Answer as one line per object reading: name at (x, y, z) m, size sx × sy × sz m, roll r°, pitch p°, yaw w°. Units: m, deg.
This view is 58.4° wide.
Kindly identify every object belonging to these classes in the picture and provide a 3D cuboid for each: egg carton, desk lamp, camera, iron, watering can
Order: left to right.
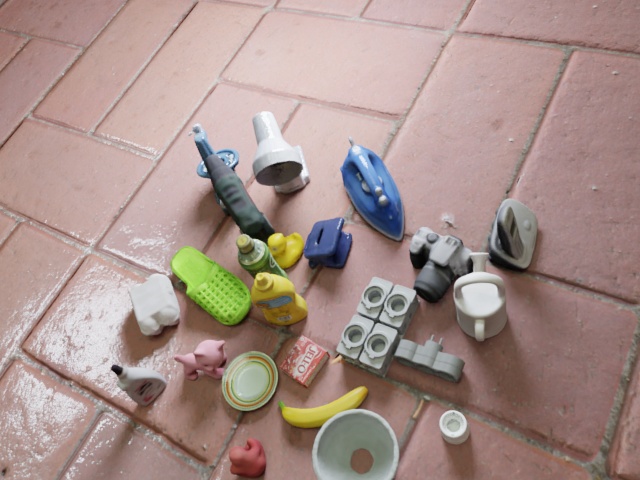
egg carton at (-0.402, 0.157, 1.402) m, size 0.107 × 0.069 × 0.150 m, roll -31°, pitch 56°, yaw -2°
desk lamp at (-0.105, -0.207, 1.442) m, size 0.118 × 0.214 × 0.203 m, roll -20°, pitch 56°, yaw 6°
iron at (0.128, -0.127, 1.362) m, size 0.118 × 0.142 × 0.257 m, roll -26°, pitch 55°, yaw 1°
camera at (0.246, 0.055, 1.239) m, size 0.142 × 0.101 × 0.137 m, roll 27°, pitch 71°, yaw 29°
watering can at (0.312, 0.107, 1.129) m, size 0.101 × 0.194 × 0.172 m, roll -20°, pitch 56°, yaw 5°

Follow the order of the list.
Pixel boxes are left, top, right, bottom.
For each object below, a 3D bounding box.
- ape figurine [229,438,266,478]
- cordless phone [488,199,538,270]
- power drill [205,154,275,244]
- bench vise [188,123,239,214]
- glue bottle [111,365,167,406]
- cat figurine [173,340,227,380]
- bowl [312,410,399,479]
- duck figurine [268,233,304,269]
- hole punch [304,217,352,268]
ape figurine at (-0.150, 0.434, 1.139) m, size 0.078 × 0.092 × 0.076 m, roll -39°, pitch 56°, yaw -8°
cordless phone at (0.402, -0.036, 1.193) m, size 0.094 × 0.185 × 0.148 m, roll 8°, pitch 63°, yaw 22°
power drill at (-0.190, -0.079, 1.394) m, size 0.075 × 0.209 × 0.229 m, roll -34°, pitch 56°, yaw -4°
bench vise at (-0.255, -0.187, 1.474) m, size 0.121 × 0.220 × 0.207 m, roll -34°, pitch 56°, yaw -4°
glue bottle at (-0.405, 0.306, 1.249) m, size 0.037 × 0.173 × 0.078 m, roll 31°, pitch 73°, yaw 31°
cat figurine at (-0.260, 0.260, 1.265) m, size 0.127 × 0.118 × 0.067 m, roll -7°, pitch 58°, yaw 14°
bowl at (0.074, 0.414, 1.090) m, size 0.167 × 0.075 × 0.167 m, roll -8°, pitch 58°, yaw 13°
duck figurine at (-0.092, 0.014, 1.380) m, size 0.104 × 0.086 × 0.077 m, roll -40°, pitch 56°, yaw -8°
hole punch at (0.012, 0.005, 1.349) m, size 0.100 × 0.091 × 0.109 m, roll 6°, pitch 62°, yaw 21°
